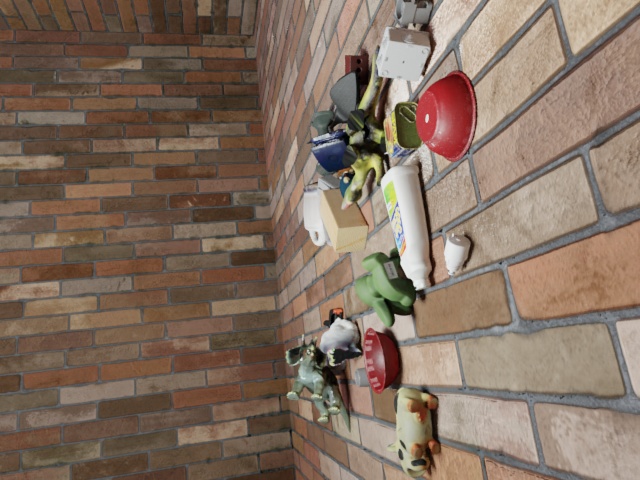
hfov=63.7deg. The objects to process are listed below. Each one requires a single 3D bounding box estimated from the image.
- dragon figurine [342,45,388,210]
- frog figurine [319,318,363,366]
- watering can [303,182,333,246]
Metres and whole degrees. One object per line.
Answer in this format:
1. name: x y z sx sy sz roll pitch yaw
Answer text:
1. dragon figurine: 0.108 -0.271 1.313 0.245 0.122 0.407 -115 33 -77
2. frog figurine: 0.060 0.295 1.610 0.135 0.121 0.163 -45 31 28
3. watering can: 0.005 -0.088 1.755 0.348 0.104 0.224 -162 70 -77
